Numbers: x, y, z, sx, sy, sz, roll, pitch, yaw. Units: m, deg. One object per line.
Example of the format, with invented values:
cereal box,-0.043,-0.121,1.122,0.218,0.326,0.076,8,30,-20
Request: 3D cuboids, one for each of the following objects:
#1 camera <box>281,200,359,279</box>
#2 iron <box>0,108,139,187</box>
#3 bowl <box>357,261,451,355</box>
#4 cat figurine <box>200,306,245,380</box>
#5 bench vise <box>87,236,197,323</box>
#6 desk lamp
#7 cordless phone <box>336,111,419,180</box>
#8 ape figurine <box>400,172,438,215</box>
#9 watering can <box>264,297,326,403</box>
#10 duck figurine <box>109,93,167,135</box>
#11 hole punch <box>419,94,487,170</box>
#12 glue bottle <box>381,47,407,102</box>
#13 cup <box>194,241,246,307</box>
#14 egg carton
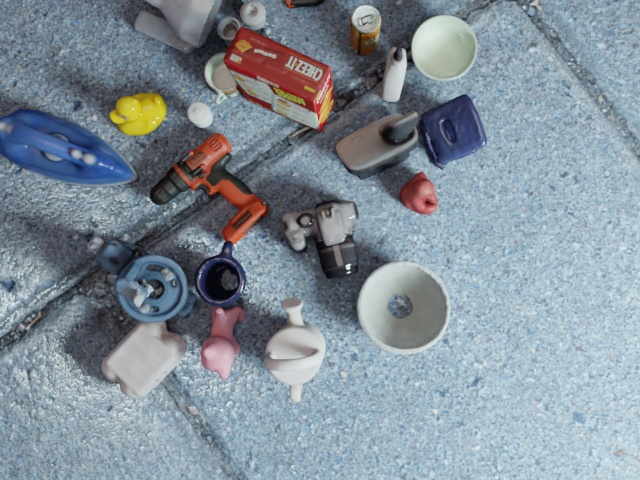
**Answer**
camera,0.010,0.004,1.044,0.143,0.101,0.137,-14,86,1
iron,-0.475,-0.167,1.050,0.258,0.141,0.119,19,88,3
bowl,0.149,0.121,1.046,0.167,0.075,0.167,0,87,2
cat figurine,-0.182,0.181,1.033,0.067,0.118,0.128,4,87,3
bench vise,-0.330,0.074,0.993,0.207,0.220,0.121,18,88,3
desk lamp,-0.259,-0.416,1.020,0.203,0.213,0.118,24,88,3
cordless phone,0.103,-0.179,1.008,0.147,0.185,0.094,-30,86,0
ape figurine,0.186,-0.087,1.047,0.076,0.092,0.078,3,87,3
watering can,-0.047,0.191,0.990,0.101,0.194,0.173,-24,86,1
duck figurine,-0.346,-0.245,1.078,0.104,0.086,0.077,-28,86,1
hole punch,0.242,-0.197,1.051,0.101,0.091,0.109,-21,86,1
glue bottle,0.134,-0.307,1.020,0.037,0.173,0.078,6,87,3
cup,-0.172,0.061,1.051,0.091,0.095,0.118,11,87,3
egg carton,-0.324,0.217,1.061,0.107,0.069,0.150,43,89,4
